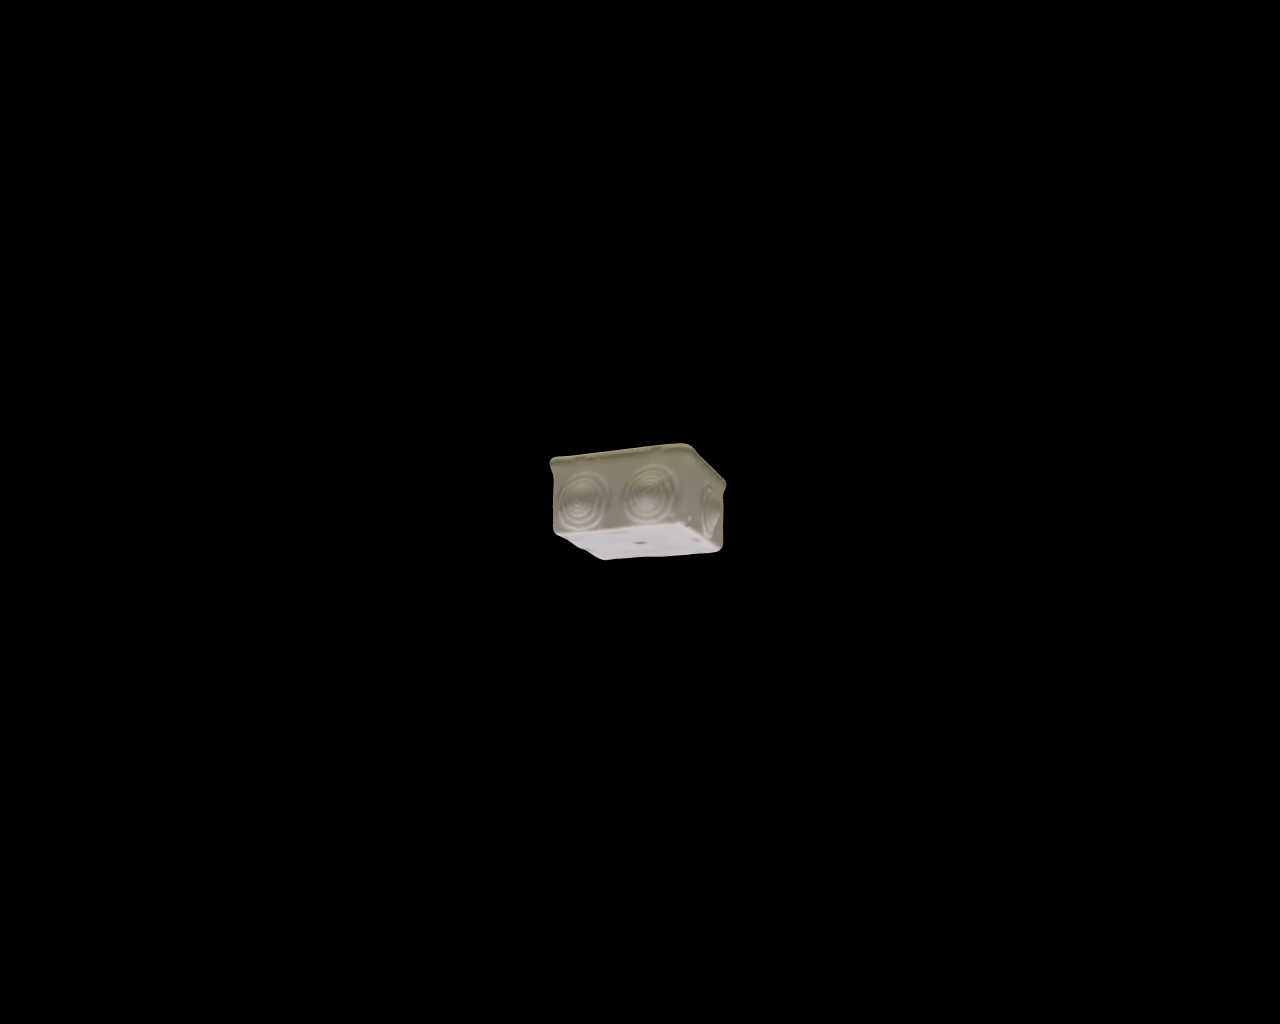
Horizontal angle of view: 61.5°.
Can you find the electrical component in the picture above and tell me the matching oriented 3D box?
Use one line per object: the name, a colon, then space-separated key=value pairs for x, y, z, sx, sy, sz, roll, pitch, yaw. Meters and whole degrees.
electrical component: x=0.001 y=-0.003 z=0.650 sx=0.100 sy=0.048 sz=0.099 roll=-5 pitch=-15 yaw=18
